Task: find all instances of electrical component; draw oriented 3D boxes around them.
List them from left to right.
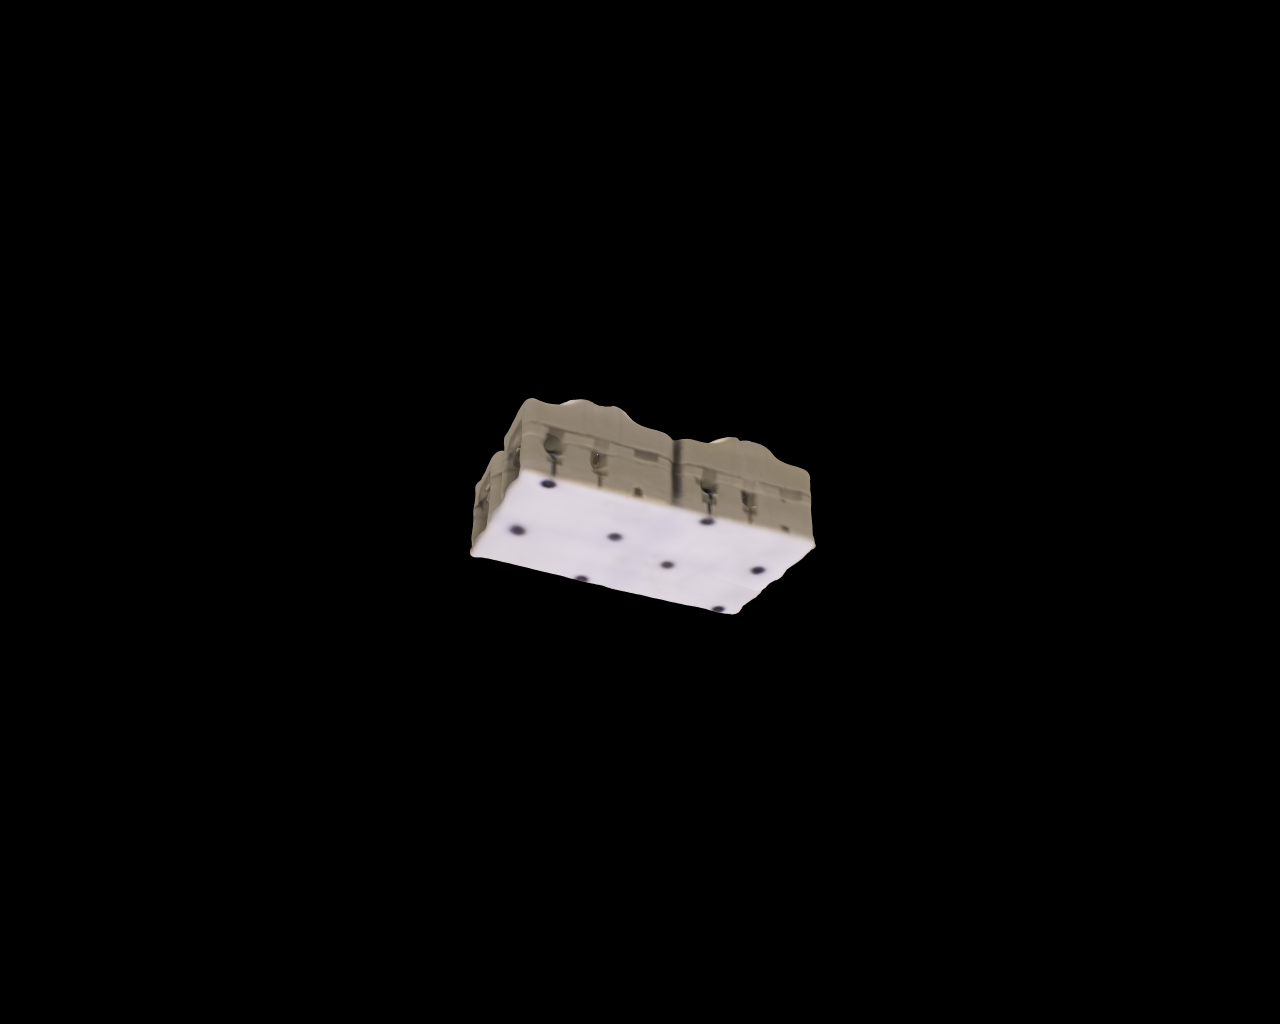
[{"bbox_3d":[0.001,-0.003,0.650,0.186,0.060,0.105,14,-36,-20],"label":"electrical component"}]
